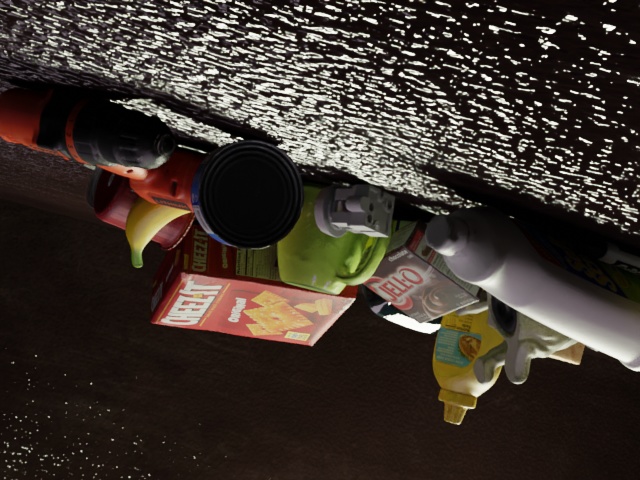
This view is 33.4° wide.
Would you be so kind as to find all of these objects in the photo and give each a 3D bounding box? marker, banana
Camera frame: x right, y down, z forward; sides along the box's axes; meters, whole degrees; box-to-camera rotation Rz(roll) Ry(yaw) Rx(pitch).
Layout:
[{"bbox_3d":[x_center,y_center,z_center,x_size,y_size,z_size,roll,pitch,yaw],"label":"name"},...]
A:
[{"bbox_3d":[0.256,0.016,0.888,0.120,0.020,0.020,18,175,-30],"label":"marker"},{"bbox_3d":[-0.113,-0.036,1.006,0.198,0.037,0.069,-21,126,24],"label":"banana"}]

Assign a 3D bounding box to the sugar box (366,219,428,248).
[{"bbox_3d":[0.079,0.007,1.105,0.177,0.048,0.093,8,172,36],"label":"sugar box"}]

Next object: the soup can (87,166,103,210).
[{"bbox_3d":[-0.202,-0.052,1.205,0.102,0.068,0.069,18,174,-34],"label":"soup can"}]

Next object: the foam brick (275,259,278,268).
[{"bbox_3d":[-0.008,0.001,1.182,0.051,0.078,0.052,7,172,38],"label":"foam brick"}]

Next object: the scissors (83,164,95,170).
[{"bbox_3d":[-0.222,-0.069,1.390,0.096,0.016,0.201,12,175,15],"label":"scissors"}]

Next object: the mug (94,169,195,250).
[{"bbox_3d":[-0.170,-0.049,1.073,0.081,0.093,0.117,22,157,-29],"label":"mug"}]

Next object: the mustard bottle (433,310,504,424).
[{"bbox_3d":[0.166,0.105,1.161,0.058,0.191,0.096,17,175,-29],"label":"mustard bottle"}]

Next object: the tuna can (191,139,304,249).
[{"bbox_3d":[-0.058,-0.036,0.840,0.086,0.086,0.034,16,177,-20],"label":"tuna can"}]

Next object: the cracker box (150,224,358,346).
[{"bbox_3d":[-0.081,0.059,1.277,0.213,0.072,0.164,9,152,-18],"label":"cracker box"}]

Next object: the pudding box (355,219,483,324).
[{"bbox_3d":[0.094,0.032,1.014,0.090,0.039,0.114,34,151,-12],"label":"pudding box"}]

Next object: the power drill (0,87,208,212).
[{"bbox_3d":[-0.152,-0.073,0.890,0.185,0.057,0.187,16,174,33],"label":"power drill"}]

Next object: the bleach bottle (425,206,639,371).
[{"bbox_3d":[0.187,0.033,0.876,0.250,0.068,0.102,19,-148,-36],"label":"bleach bottle"}]

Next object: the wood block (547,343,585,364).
[{"bbox_3d":[0.270,0.098,1.386,0.091,0.090,0.205,11,175,36],"label":"wood block"}]
